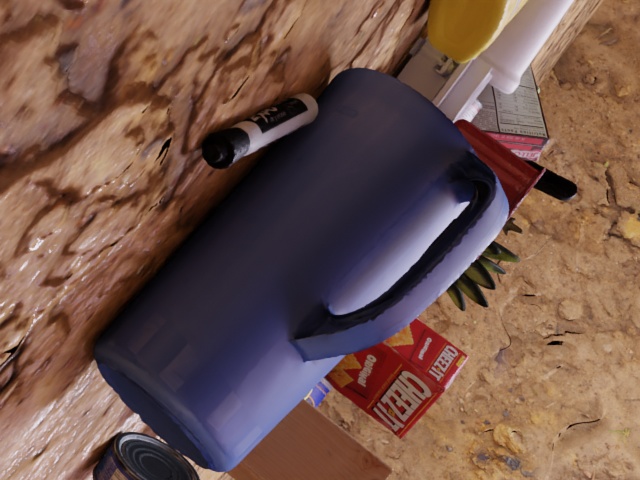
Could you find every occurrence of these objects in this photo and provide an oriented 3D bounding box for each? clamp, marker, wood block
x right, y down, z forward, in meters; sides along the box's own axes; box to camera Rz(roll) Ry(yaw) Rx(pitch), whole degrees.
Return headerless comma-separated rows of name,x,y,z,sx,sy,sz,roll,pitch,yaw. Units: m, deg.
clamp,0.182,-0.120,1.224,0.036,0.210,0.164,-48,128,-28
marker,-0.031,-0.060,0.580,0.020,0.020,0.121,-56,172,27
wood block,-0.042,0.205,1.058,0.090,0.206,0.090,-50,173,-23

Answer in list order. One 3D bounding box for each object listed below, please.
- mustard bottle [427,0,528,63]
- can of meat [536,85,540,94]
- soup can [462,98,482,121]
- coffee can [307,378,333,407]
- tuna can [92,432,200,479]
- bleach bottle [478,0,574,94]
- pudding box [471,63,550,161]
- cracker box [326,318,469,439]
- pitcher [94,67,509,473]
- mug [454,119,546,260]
mustard bottle,0.155,-0.219,0.837,0.191,0.058,0.096,-46,164,-41
can of meat,0.217,-0.176,1.354,0.102,0.084,0.057,-52,173,-5
soup can,0.089,-0.100,0.965,0.102,0.068,0.068,-53,173,4
coffee can,-0.066,0.209,1.346,0.140,0.103,0.103,-51,173,-9
tuna can,-0.140,0.196,0.872,0.034,0.086,0.086,-57,172,11
bleach bottle,0.216,-0.254,0.942,0.251,0.068,0.102,-53,-166,22
pudding box,0.167,-0.132,1.035,0.039,0.090,0.113,115,-22,-52
cracker box,0.059,0.140,1.357,0.072,0.214,0.164,-48,172,-35
pitcher,-0.010,0.020,0.640,0.242,0.145,0.149,-47,173,-20
mug,0.118,-0.036,0.874,0.093,0.081,0.117,-42,167,-53
